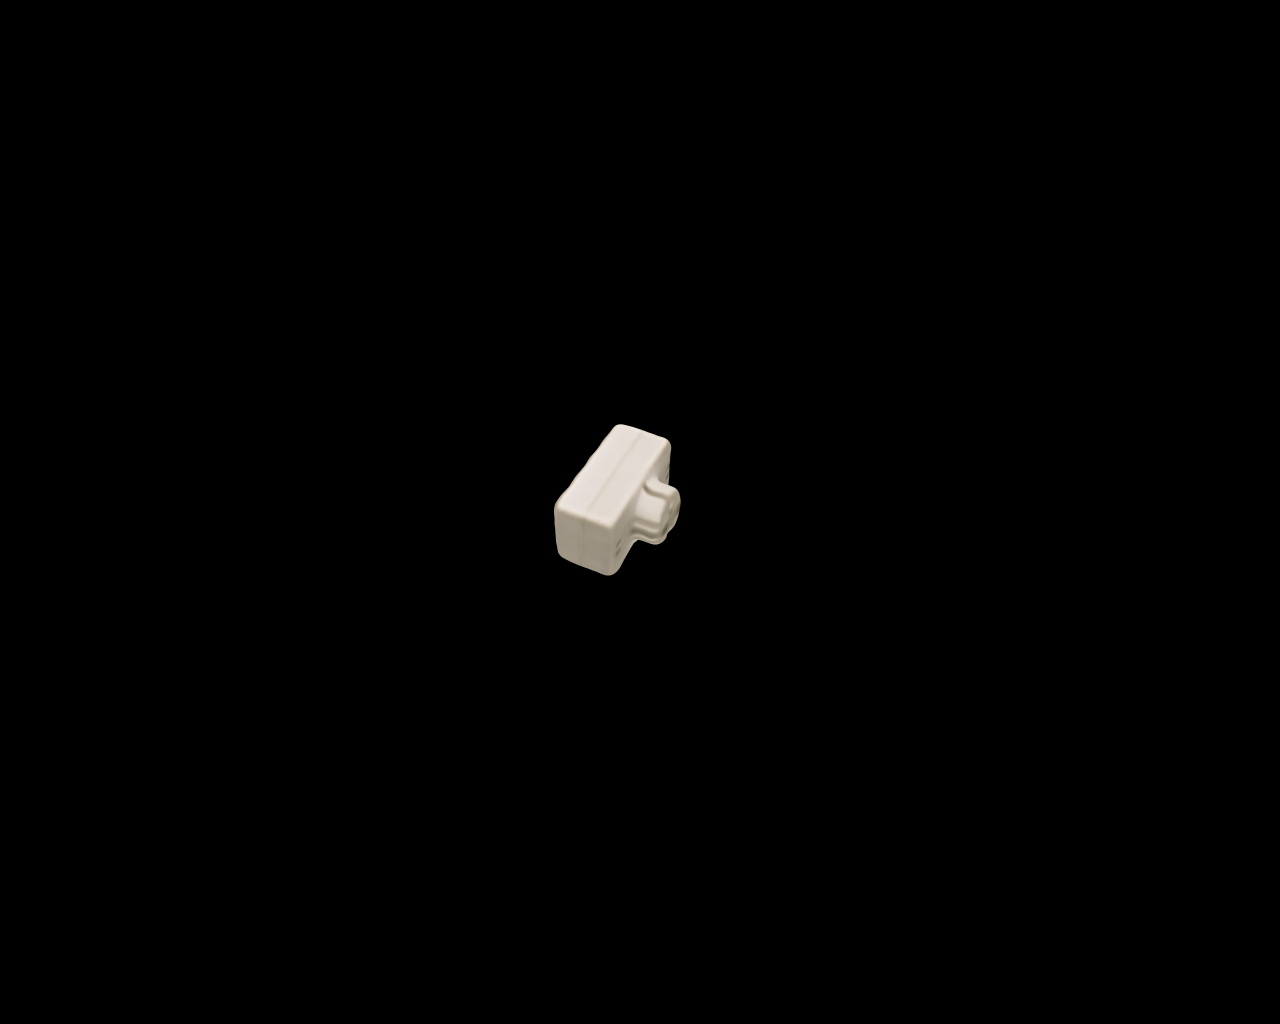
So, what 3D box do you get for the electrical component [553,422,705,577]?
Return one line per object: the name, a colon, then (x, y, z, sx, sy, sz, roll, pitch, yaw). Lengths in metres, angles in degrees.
electrical component: (0.001, -0.003, 0.650, 0.076, 0.047, 0.083, 20, 50, 17)
